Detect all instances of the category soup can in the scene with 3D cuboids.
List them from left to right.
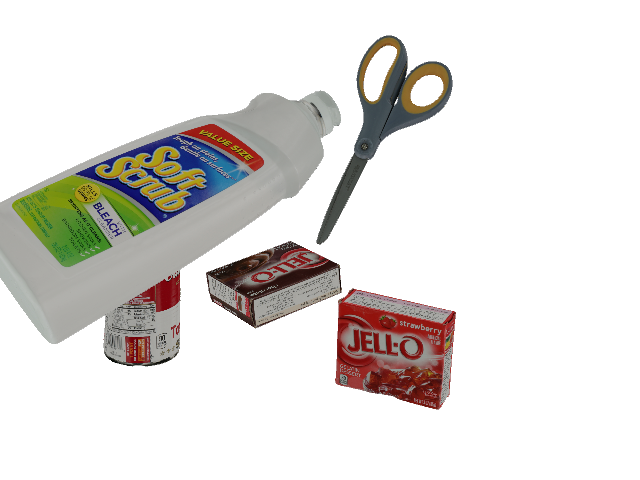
[{"bbox_3d":[-0.154,0.049,0.915,0.068,0.102,0.068,2,20,-1],"label":"soup can"}]

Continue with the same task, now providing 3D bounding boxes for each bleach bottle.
[{"bbox_3d":[-0.098,-0.037,0.717,0.250,0.103,0.068,-33,-27,-21],"label":"bleach bottle"}]

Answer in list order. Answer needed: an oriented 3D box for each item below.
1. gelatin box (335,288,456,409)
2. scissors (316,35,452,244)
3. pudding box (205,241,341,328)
[{"bbox_3d":[0.056,0.083,0.819,0.089,0.073,0.030,12,24,23],"label":"gelatin box"},{"bbox_3d":[0.061,-0.087,0.957,0.096,0.202,0.016,8,-11,12],"label":"scissors"},{"bbox_3d":[-0.048,0.044,1.110,0.113,0.039,0.090,-23,28,-29],"label":"pudding box"}]
